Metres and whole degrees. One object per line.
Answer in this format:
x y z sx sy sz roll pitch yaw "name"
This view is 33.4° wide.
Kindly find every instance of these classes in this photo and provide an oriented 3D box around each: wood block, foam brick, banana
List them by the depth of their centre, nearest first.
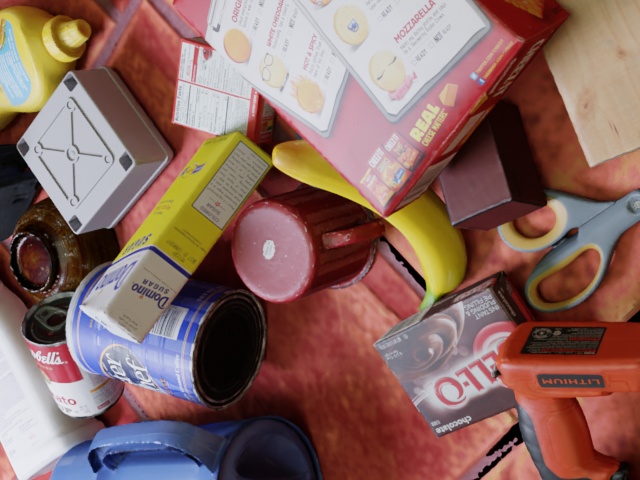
0.182 -0.161 0.661 0.090 0.090 0.206 -23 87 35 "wood block"
0.115 -0.052 0.743 0.051 0.052 0.078 -24 72 36 "foam brick"
0.051 -0.017 0.762 0.069 0.197 0.037 -43 30 4 "banana"

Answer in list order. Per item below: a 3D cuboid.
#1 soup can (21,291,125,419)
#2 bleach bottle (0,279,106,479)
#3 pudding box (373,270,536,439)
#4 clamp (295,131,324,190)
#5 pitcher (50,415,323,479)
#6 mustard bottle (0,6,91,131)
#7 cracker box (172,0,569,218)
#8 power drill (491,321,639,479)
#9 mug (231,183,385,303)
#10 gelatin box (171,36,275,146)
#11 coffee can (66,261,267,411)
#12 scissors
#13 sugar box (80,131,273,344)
-0.225 0.107 0.984 0.069 0.068 0.102 16 137 30 "soup can"
-0.312 0.108 1.069 0.103 0.067 0.251 -36 78 32 "bleach bottle"
0.110 0.085 0.785 0.114 0.039 0.090 -30 97 36 "pudding box"
0.003 -0.162 0.795 0.165 0.036 0.210 -43 61 14 "clamp"
-0.132 0.218 0.929 0.243 0.144 0.149 -11 90 38 "pitcher"
-0.281 -0.163 0.988 0.192 0.058 0.096 -17 92 35 "mustard bottle"
0.024 -0.147 0.677 0.214 0.072 0.164 46 134 11 "cracker box"
0.199 0.147 0.716 0.185 0.057 0.187 -2 114 27 "power drill"
-0.005 0.001 0.827 0.117 0.081 0.093 -6 97 34 "mug"
-0.077 -0.123 0.879 0.089 0.030 0.073 20 112 29 "gelatin box"
-0.131 0.080 0.916 0.141 0.102 0.103 11 106 31 "coffee can"
0.198 -0.033 0.724 0.096 0.016 0.202 47 121 17 "scissors"
-0.114 -0.004 0.840 0.048 0.176 0.093 42 165 -17 "sugar box"
